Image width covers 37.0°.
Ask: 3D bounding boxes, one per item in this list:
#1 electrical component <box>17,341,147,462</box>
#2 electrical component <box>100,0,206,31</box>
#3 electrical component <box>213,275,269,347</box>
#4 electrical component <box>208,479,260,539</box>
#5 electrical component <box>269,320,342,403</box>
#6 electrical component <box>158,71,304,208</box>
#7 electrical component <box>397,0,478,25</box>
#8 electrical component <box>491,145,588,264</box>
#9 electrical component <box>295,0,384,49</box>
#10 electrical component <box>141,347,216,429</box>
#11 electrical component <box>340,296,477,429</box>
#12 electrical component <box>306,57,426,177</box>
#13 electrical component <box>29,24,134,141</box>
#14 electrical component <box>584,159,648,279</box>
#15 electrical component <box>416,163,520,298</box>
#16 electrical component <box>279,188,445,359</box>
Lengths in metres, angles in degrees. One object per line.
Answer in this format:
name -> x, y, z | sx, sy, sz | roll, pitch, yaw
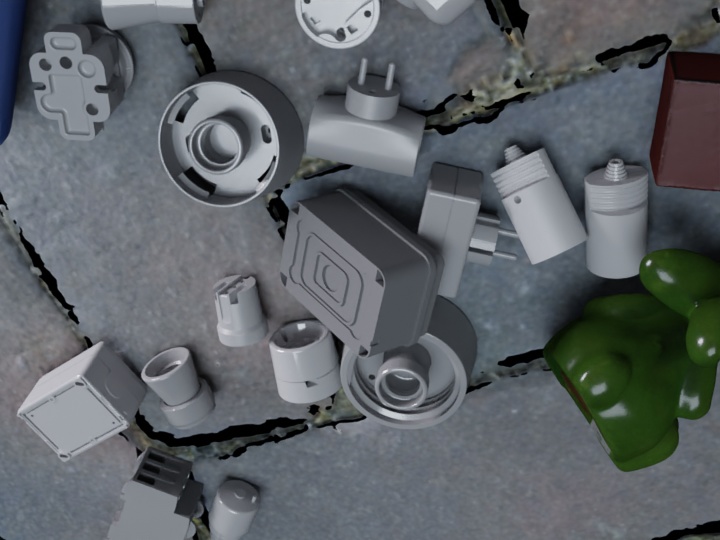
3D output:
electrical component -> -0.239, 0.112, 0.916 | 0.096, 0.061, 0.061 | -29, 112, 25
electrical component -> -0.138, -0.184, 0.728 | 0.065, 0.044, 0.044 | 2, 122, 4
electrical component -> -0.096, 0.032, 0.854 | 0.040, 0.040, 0.046 | -2, 116, 12
electrical component -> -0.118, 0.226, 0.976 | 0.040, 0.040, 0.078 | 21, 122, -3
electrical component -> -0.044, 0.072, 0.860 | 0.055, 0.055, 0.047 | -6, 116, 14
electrical component -> -0.094, -0.093, 0.776 | 0.099, 0.064, 0.099 | 4, 108, 11
electrical component -> 0.039, -0.204, 0.674 | 0.095, 0.053, 0.059 | 43, 119, -16
electrical component -> 0.123, -0.049, 0.754 | 0.043, 0.043, 0.081 | -26, 90, 24
electrical component -> -0.011, -0.179, 0.703 | 0.055, 0.047, 0.055 | 5, 122, 8
electrical component -> -0.151, 0.099, 0.902 | 0.045, 0.045, 0.055 | -15, 118, 19
electrical component -> 0.036, 0.076, 0.843 | 0.108, 0.060, 0.108 | 5, 122, 8
electrical component -> 0.007, -0.109, 0.744 | 0.077, 0.044, 0.079 | 12, 122, 3
electrical component -> -0.193, -0.138, 0.756 | 0.058, 0.057, 0.078 | 4, 122, 8
electrical component -> 0.180, -0.040, 0.755 | 0.043, 0.043, 0.081 | -1, 121, 11
electrical component -> 0.080, -0.025, 0.781 | 0.076, 0.047, 0.083 | 12, 122, 2
electrical component -> 0.000, 0.000, 0.772 | 0.113, 0.057, 0.078 | 40, 132, 37
